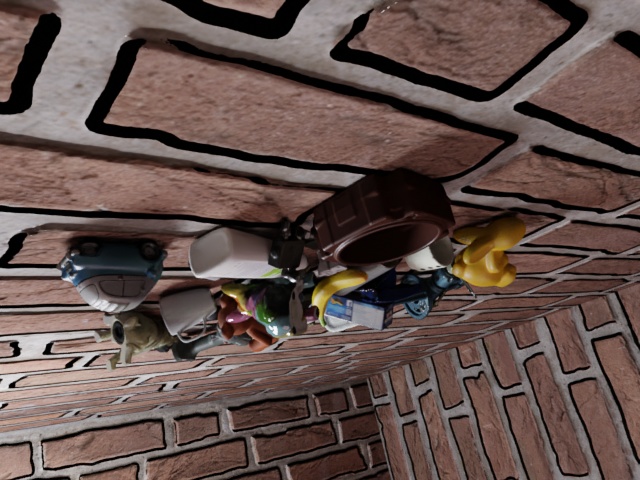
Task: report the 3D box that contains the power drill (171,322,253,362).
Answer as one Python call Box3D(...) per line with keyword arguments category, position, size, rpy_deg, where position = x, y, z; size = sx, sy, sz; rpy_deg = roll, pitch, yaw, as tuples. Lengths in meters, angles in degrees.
Box3D(category="power drill", position=(-0.291, 0.258, 1.435), size=(0.207, 0.086, 0.232), rpy_deg=(-25, 161, 9))

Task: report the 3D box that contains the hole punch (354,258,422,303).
Box3D(category="hole punch", position=(0.143, 0.099, 1.156), size=(0.116, 0.092, 0.142), rpy_deg=(-41, -170, -13))

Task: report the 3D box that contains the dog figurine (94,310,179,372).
Box3D(category="dog figurine", position=(-0.384, 0.203, 1.218), size=(0.190, 0.121, 0.172), rpy_deg=(-12, 168, -47))

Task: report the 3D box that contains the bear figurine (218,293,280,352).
Box3D(category="bear figurine", position=(-0.178, 0.195, 1.266), size=(0.132, 0.120, 0.195), rpy_deg=(-27, 155, 39))

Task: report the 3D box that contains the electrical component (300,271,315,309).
Box3D(category="electrical component", position=(-0.045, 0.108, 1.170), size=(0.047, 0.075, 0.119), rpy_deg=(-4, 124, -48))

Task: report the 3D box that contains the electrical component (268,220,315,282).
Box3D(category="electrical component", position=(-0.046, 0.020, 0.923), size=(0.045, 0.102, 0.078), rpy_deg=(20, -174, 31))

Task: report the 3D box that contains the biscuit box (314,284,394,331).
Box3D(category="biscuit box", position=(0.067, 0.151, 1.243), size=(0.203, 0.059, 0.063), rpy_deg=(12, -165, 28))

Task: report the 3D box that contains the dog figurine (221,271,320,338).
Box3D(category="dog figurine", position=(-0.119, 0.133, 1.094), size=(0.219, 0.108, 0.191), rpy_deg=(-7, -171, 25))

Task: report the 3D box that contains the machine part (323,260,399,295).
Box3D(category="machine part", position=(0.081, 0.053, 1.108), size=(0.079, 0.079, 0.243), rpy_deg=(3, 155, -36))

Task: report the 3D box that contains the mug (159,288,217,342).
Box3D(category="mug", position=(-0.269, 0.152, 1.124), size=(0.107, 0.109, 0.080), rpy_deg=(-23, 157, -9))

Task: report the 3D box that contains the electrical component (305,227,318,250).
Box3D(category="electrical component", position=(-0.002, -0.003, 0.988), size=(0.063, 0.021, 0.094), rpy_deg=(-22, 158, 24))

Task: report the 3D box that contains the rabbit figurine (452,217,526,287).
Box3D(category="rabbit figurine", position=(0.365, 0.011, 1.165), size=(0.162, 0.122, 0.173), rpy_deg=(7, 139, -23))

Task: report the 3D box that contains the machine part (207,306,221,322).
Box3D(category="machine part", position=(-0.263, 0.169, 1.262), size=(0.084, 0.039, 0.138), rpy_deg=(-4, 161, -2))

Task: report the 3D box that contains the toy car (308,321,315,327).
Box3D(category="toy car", position=(-0.087, 0.208, 1.418), size=(0.202, 0.073, 0.056), rpy_deg=(-27, 159, 33))

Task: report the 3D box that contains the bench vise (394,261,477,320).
Box3D(category="bench vise", position=(0.251, 0.132, 1.357), size=(0.240, 0.129, 0.223), rpy_deg=(-13, 165, -26))

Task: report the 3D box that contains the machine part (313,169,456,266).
Box3D(category="machine part", position=(0.106, -0.027, 0.900), size=(0.201, 0.087, 0.201), rpy_deg=(-29, 156, 35))

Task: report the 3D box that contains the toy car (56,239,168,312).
Box3D(category="toy car", position=(-0.320, 0.060, 0.846), size=(0.161, 0.103, 0.109), rpy_deg=(6, 152, -45))
